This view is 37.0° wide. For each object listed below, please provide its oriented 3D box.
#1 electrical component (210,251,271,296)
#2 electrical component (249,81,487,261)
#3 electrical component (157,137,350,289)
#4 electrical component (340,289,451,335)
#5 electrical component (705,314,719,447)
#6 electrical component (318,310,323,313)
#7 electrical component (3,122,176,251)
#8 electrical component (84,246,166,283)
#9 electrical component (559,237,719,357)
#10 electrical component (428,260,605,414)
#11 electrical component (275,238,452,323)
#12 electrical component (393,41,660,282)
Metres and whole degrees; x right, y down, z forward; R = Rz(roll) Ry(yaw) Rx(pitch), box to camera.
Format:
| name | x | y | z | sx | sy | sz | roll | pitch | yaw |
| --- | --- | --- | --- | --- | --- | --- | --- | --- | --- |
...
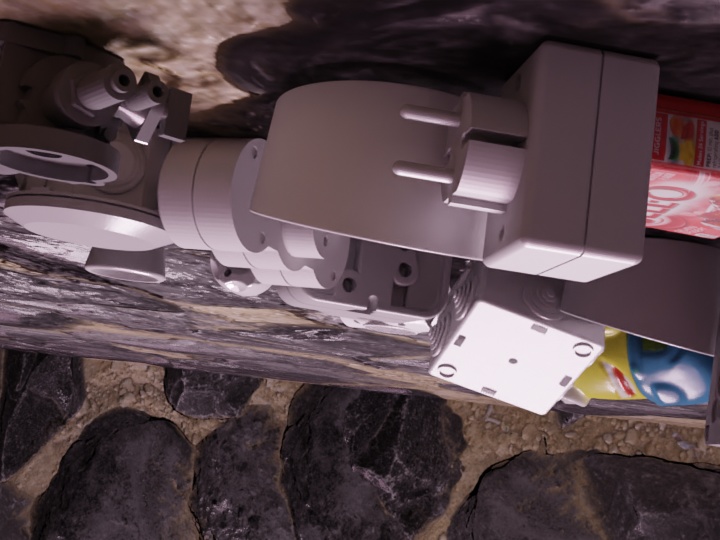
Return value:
| name | x | y | z | sx | sy | sz | roll | pitch | yaw |
| --- | --- | --- | --- | --- | --- | --- | --- | --- | --- |
| electrical component | -0.075 | -0.003 | 0.727 | 0.043 | 0.043 | 0.062 | 6 | 172 | 6 |
| electrical component | 0.009 | -0.032 | 0.408 | 0.099 | 0.064 | 0.099 | 7 | 171 | 1 |
| electrical component | -0.032 | -0.025 | 0.525 | 0.074 | 0.052 | 0.138 | 4 | 170 | 22 |
| electrical component | 0.036 | 0.028 | 0.828 | 0.077 | 0.044 | 0.079 | 1 | 169 | 35 |
| electrical component | 0.205 | 0.033 | 0.506 | 0.057 | 0.113 | 0.078 | 9 | 171 | 7 |
| electrical component | -0.033 | 0.011 | 0.798 | 0.046 | 0.040 | 0.040 | 7 | 173 | 37 |
| electrical component | -0.123 | -0.040 | 0.508 | 0.080 | 0.051 | 0.080 | 7 | 171 | 1 |
| electrical component | -0.127 | -0.024 | 0.600 | 0.045 | 0.055 | 0.045 | 7 | 171 | 1 |
| electrical component | 0.161 | 0.017 | 0.595 | 0.099 | 0.064 | 0.099 | 7 | 171 | 1 |
| electrical component | 0.098 | 0.040 | 0.674 | 0.100 | 0.048 | 0.099 | 20 | 137 | -7 |
| electrical component | 0.000 | 0.000 | 0.653 | 0.095 | 0.053 | 0.059 | 10 | 170 | -19 |
| electrical component | 0.049 | -0.036 | 0.347 | 0.077 | 0.065 | 0.047 | 9 | 171 | -8 |
